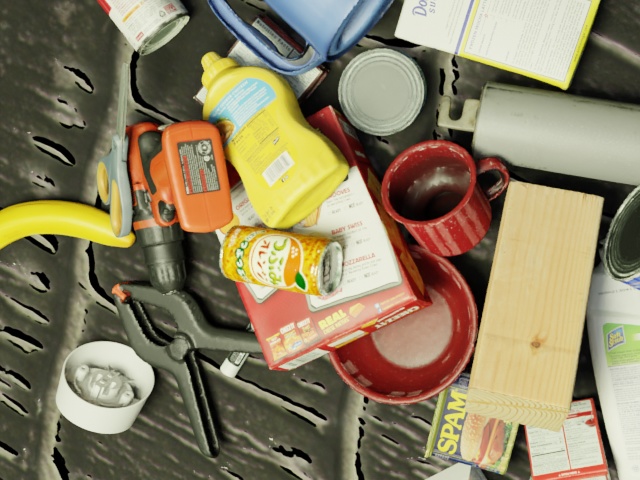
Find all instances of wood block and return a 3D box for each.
[{"bbox_3d":[0.200,0.061,0.997,0.091,0.090,0.206,11,69,10],"label":"wood block"}]

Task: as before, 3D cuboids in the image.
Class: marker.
[{"bbox_3d":[-0.070,0.097,1.153,0.020,0.020,0.121,34,106,4],"label":"marker"}]

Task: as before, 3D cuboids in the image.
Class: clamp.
[{"bbox_3d":[-0.135,0.109,1.150,0.210,0.036,0.165,46,108,10],"label":"clamp"}]

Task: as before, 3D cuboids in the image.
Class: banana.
[{"bbox_3d":[-0.301,-0.012,1.178,0.198,0.037,0.069,-9,114,15],"label":"banana"}]

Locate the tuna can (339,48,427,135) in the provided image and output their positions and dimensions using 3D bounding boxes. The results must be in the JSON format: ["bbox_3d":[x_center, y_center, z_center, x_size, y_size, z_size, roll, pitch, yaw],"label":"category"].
[{"bbox_3d":[0.063,-0.149,1.067,0.086,0.033,0.086,3,101,13],"label":"tuna can"}]

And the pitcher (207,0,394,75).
[{"bbox_3d":[-0.043,-0.285,1.017,0.243,0.149,0.145,41,144,6],"label":"pitcher"}]

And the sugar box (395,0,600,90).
[{"bbox_3d":[0.170,-0.214,1.024,0.176,0.048,0.093,20,104,12],"label":"sugar box"}]

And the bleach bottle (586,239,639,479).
[{"bbox_3d":[0.320,0.119,1.047,0.103,0.068,0.251,-11,96,13],"label":"bleach bottle"}]

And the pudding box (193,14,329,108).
[{"bbox_3d":[-0.060,-0.160,1.091,0.090,0.039,0.113,42,104,3],"label":"pudding box"}]

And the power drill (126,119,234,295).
[{"bbox_3d":[-0.146,-0.037,1.065,0.057,0.188,0.184,-13,91,-26],"label":"power drill"}]

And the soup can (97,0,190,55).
[{"bbox_3d":[-0.189,-0.249,1.088,0.069,0.068,0.102,-37,92,17],"label":"soup can"}]

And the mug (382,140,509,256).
[{"bbox_3d":[0.127,-0.042,1.023,0.117,0.081,0.093,-29,54,10],"label":"mug"}]

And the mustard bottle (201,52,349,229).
[{"bbox_3d":[-0.060,-0.110,1.030,0.096,0.058,0.192,-43,68,19],"label":"mustard bottle"}]

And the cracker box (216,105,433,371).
[{"bbox_3d":[-0.007,0.001,1.062,0.164,0.072,0.214,-27,73,15],"label":"cracker box"}]

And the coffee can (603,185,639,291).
[{"bbox_3d":[0.348,0.017,0.977,0.140,0.103,0.103,23,106,-13],"label":"coffee can"}]

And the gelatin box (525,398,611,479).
[{"bbox_3d":[0.246,0.206,1.069,0.073,0.089,0.030,-13,135,14],"label":"gelatin box"}]

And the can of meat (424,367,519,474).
[{"bbox_3d":[0.160,0.183,1.099,0.084,0.057,0.102,14,104,7],"label":"can of meat"}]

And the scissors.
[{"bbox_3d":[-0.212,-0.100,1.100,0.016,0.096,0.202,-11,120,-27],"label":"scissors"}]

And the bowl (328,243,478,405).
[{"bbox_3d":[0.086,0.086,1.083,0.162,0.055,0.162,-3,82,20],"label":"bowl"}]
